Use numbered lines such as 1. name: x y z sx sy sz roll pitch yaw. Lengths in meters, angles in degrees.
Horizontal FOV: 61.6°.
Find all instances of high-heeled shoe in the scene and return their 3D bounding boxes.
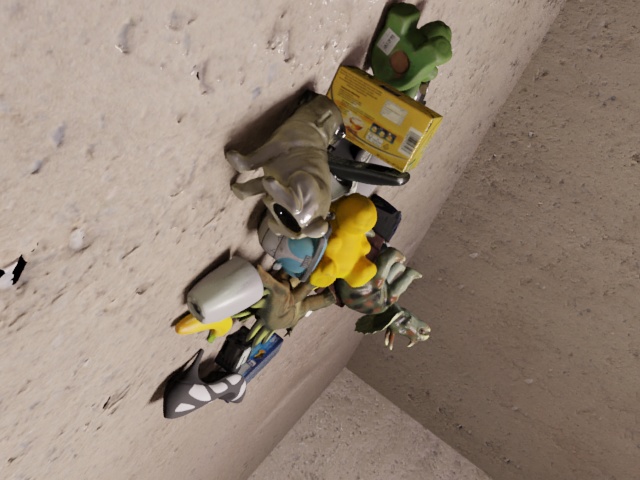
1. high-heeled shoe: -0.220 0.318 1.056 0.248 0.086 0.145 64 36 -47

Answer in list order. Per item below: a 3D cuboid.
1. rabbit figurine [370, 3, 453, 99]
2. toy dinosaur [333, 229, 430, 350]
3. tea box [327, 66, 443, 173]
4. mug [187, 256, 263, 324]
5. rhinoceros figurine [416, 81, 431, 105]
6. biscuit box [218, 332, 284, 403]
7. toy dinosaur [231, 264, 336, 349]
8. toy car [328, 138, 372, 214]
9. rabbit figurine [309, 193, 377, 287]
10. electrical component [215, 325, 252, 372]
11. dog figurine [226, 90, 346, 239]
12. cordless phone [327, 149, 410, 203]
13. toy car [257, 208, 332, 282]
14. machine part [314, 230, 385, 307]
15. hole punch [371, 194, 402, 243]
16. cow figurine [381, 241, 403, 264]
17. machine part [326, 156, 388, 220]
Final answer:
1. rabbit figurine: 0.168 -0.310 0.914 0.170 0.121 0.159 -37 164 -43
2. toy dinosaur: 0.100 0.096 1.148 0.192 0.131 0.404 -53 131 -4
3. tea box: 0.091 -0.189 0.838 0.068 0.170 0.098 -26 149 -59
4. mug: -0.159 0.091 0.857 0.107 0.081 0.109 -29 155 -38
5. rhinoceros figurine: 0.182 -0.281 1.117 0.190 0.073 0.112 96 11 -47
6. biscuit box: -0.170 0.290 1.271 0.203 0.059 0.062 -38 156 -47
7. toy dinosaur: -0.076 0.131 1.088 0.198 0.105 0.470 -34 158 0
8. toy car: 0.042 -0.131 0.994 0.056 0.074 0.201 -39 158 -46
9. rabbit figurine: 0.051 -0.018 0.932 0.173 0.122 0.162 115 -23 -49
10. electrical component: -0.185 0.251 1.162 0.075 0.048 0.119 -28 150 -60
11. dog figurine: -0.007 -0.105 0.728 0.190 0.172 0.121 -41 171 -22
12. cordless phone: 0.037 -0.093 0.834 0.146 0.184 0.088 -33 130 -58
13. toy car: -0.050 -0.018 0.884 0.109 0.103 0.162 -59 -154 31
14. machine part: 0.067 0.054 1.313 0.201 0.087 0.201 -58 -173 2
15. hole punch: 0.157 -0.051 1.467 0.142 0.116 0.092 -63 172 27
16. cow figurine: 0.128 0.067 1.434 0.167 0.068 0.098 -39 127 19
17. machine part: 0.084 -0.129 1.124 0.243 0.079 0.079 -51 165 -18
